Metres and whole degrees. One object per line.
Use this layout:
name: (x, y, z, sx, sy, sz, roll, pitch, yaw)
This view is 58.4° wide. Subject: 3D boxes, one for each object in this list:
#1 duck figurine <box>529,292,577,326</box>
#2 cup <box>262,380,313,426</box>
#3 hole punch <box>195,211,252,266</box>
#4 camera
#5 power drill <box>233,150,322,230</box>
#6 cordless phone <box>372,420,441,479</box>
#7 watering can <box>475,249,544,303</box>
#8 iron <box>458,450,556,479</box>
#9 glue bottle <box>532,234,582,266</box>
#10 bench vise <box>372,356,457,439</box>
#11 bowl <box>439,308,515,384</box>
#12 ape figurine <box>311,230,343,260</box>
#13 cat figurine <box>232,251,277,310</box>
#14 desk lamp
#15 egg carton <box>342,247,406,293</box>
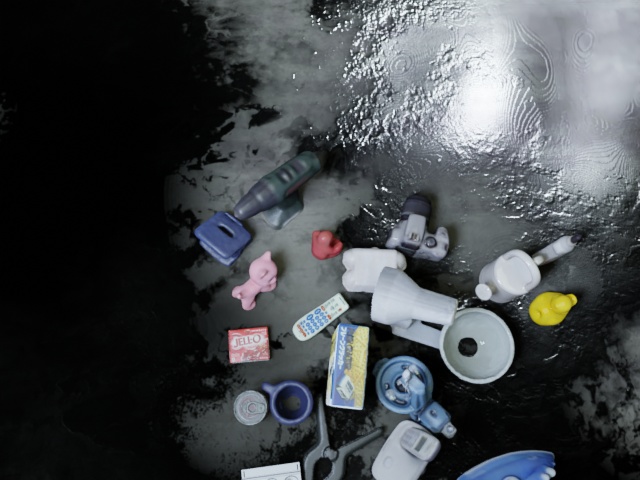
duck figurine: (0.540, 0.154, 1.317, 0.104, 0.086, 0.077, -21, 77, -8)
cup: (-0.073, 0.343, 1.233, 0.117, 0.095, 0.092, 30, 76, 6)
hole punch: (-0.222, -0.011, 1.324, 0.108, 0.091, 0.101, 38, 77, 8)
camera: (0.238, -0.033, 1.346, 0.143, 0.101, 0.137, 14, 75, 1)
power drill: (-0.094, -0.098, 1.293, 0.230, 0.208, 0.075, -43, 80, -12)
cordless phone: (0.183, 0.450, 1.169, 0.094, 0.185, 0.148, 32, 76, 7)
watering can: (0.427, 0.082, 1.275, 0.101, 0.194, 0.173, 38, 77, 8)
iron: (0.402, 0.512, 1.185, 0.258, 0.141, 0.118, -27, 77, -9)
glue bottle: (0.552, 0.016, 1.310, 0.078, 0.173, 0.037, -26, 77, -9)
bench vise: (0.210, 0.317, 1.189, 0.207, 0.220, 0.121, 27, 75, 5)
bowl: (0.345, 0.240, 1.291, 0.167, 0.075, 0.167, 1, 75, -2)
ape figurine: (0.012, 0.005, 1.330, 0.076, 0.092, 0.077, -41, 80, -12)
cat figurine: (-0.142, 0.090, 1.287, 0.067, 0.118, 0.128, 43, 77, 9)
desk lamp: (0.204, 0.147, 1.238, 0.203, 0.213, 0.118, 17, 75, 2)
egg carton: (0.126, 0.071, 1.329, 0.150, 0.069, 0.107, 2, 75, -2)
